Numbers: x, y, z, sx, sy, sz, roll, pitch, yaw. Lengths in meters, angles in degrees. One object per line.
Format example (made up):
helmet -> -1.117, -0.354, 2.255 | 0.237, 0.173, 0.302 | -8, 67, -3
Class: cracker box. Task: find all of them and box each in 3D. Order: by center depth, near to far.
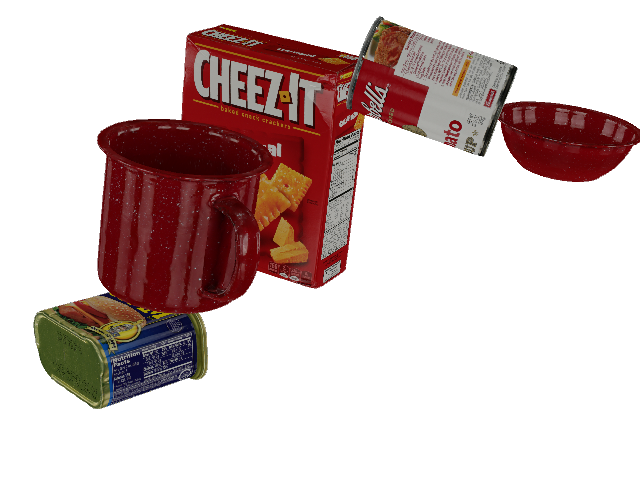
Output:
cracker box -> -0.050, -0.078, 1.002 | 0.164, 0.214, 0.072 | 18, 27, 24

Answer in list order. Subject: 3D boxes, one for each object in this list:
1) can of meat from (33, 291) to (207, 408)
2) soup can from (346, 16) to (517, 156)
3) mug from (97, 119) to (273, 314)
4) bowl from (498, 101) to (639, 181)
can of meat -> -0.144, 0.073, 0.761 | 0.083, 0.057, 0.102 | -16, 24, -39
soup can -> 0.077, -0.106, 0.740 | 0.102, 0.068, 0.068 | 21, 3, 7
mug -> -0.069, -0.008, 0.570 | 0.093, 0.081, 0.117 | -10, 29, -40
bowl -> 0.269, -0.106, 1.179 | 0.162, 0.055, 0.162 | 6, 23, -3
